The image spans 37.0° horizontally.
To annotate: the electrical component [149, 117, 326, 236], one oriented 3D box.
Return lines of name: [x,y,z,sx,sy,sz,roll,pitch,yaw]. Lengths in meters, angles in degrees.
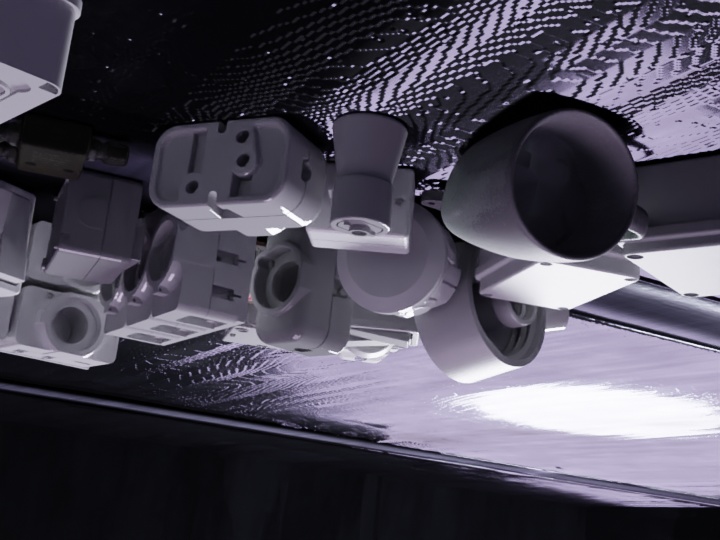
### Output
electrical component: [-0.072,-0.055,0.658,0.095,0.053,0.059,-1,163,25]

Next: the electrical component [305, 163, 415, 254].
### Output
electrical component: [0.000,-0.045,0.681,0.066,0.047,0.076,5,165,5]

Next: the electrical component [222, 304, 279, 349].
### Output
electrical component: [-0.085,0.046,1.044,0.100,0.048,0.100,9,165,-13]

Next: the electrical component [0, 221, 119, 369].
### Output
electrical component: [-0.286,0.010,0.882,0.186,0.105,0.060,18,161,-38]

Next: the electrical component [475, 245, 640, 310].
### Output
electrical component: [0.132,-0.015,0.720,0.078,0.057,0.113,10,164,-14]

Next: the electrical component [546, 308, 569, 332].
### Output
electrical component: [0.125,0.031,0.909,0.077,0.043,0.079,-6,-172,-13]

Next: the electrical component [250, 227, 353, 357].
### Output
electrical component: [-0.043,0.013,0.818,0.054,0.095,0.059,-8,159,42]

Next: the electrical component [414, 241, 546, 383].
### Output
electrical component: [0.097,0.026,0.802,0.060,0.108,0.108,-16,154,40]

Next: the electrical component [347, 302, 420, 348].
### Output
electrical component: [0.008,0.035,0.945,0.096,0.061,0.061,5,165,2]

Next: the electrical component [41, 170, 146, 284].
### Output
electrical component: [-0.195,-0.028,0.790,0.061,0.061,0.096,12,164,-21]

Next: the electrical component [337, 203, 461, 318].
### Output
electrical component: [0.029,-0.006,0.754,0.080,0.080,0.051,-1,169,24]

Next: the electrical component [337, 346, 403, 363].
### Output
electrical component: [0.006,0.059,1.042,0.078,0.058,0.057,8,167,-7]

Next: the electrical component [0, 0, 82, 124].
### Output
electrical component: [-0.190,-0.109,0.498,0.078,0.057,0.113,19,160,-41]

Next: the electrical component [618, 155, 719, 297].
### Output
electrical component: [0.226,-0.026,0.646,0.109,0.056,0.109,-6,161,37]

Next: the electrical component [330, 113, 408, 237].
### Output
electrical component: [0.003,-0.052,0.620,0.044,0.065,0.044,6,165,2]

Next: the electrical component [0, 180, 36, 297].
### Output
electrical component: [-0.283,-0.019,0.789,0.061,0.096,0.062,-4,162,29]

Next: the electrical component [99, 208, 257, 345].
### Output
electrical component: [-0.143,0.001,0.824,0.062,0.089,0.150,15,162,-30]
